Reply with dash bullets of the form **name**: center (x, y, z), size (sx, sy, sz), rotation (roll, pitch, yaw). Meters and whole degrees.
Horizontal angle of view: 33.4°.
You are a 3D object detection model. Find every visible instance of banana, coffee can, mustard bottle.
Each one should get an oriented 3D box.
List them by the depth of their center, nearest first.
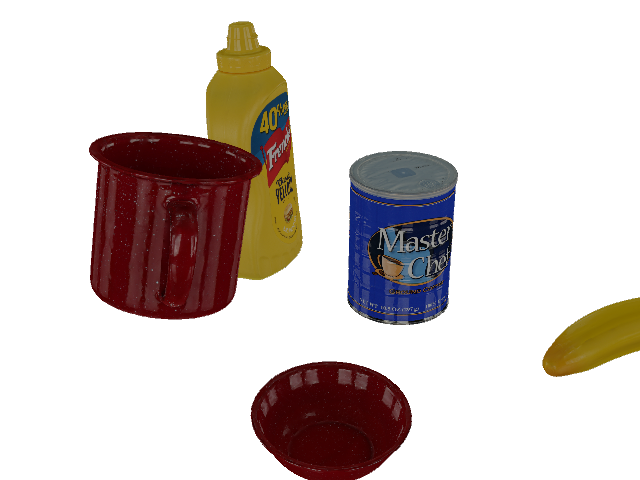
- **banana**: center (0.252, 0.066, 0.765), size (0.197, 0.037, 0.069), rotation (-1, 33, -2)
- **mustard bottle**: center (-0.053, -0.073, 0.828), size (0.058, 0.192, 0.096), rotation (5, 24, 21)
- **coffee can**: center (0.078, -0.004, 1.040), size (0.103, 0.140, 0.103), rotation (0, 27, 0)

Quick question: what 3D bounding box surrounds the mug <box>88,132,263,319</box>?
- **mug**: center (-0.080, -0.004, 0.575), size (0.093, 0.081, 0.117), rotation (3, 20, -17)

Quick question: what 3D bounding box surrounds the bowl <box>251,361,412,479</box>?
- **bowl**: center (0.011, 0.194, 1.081), size (0.162, 0.055, 0.162), rotation (0, 33, 0)
